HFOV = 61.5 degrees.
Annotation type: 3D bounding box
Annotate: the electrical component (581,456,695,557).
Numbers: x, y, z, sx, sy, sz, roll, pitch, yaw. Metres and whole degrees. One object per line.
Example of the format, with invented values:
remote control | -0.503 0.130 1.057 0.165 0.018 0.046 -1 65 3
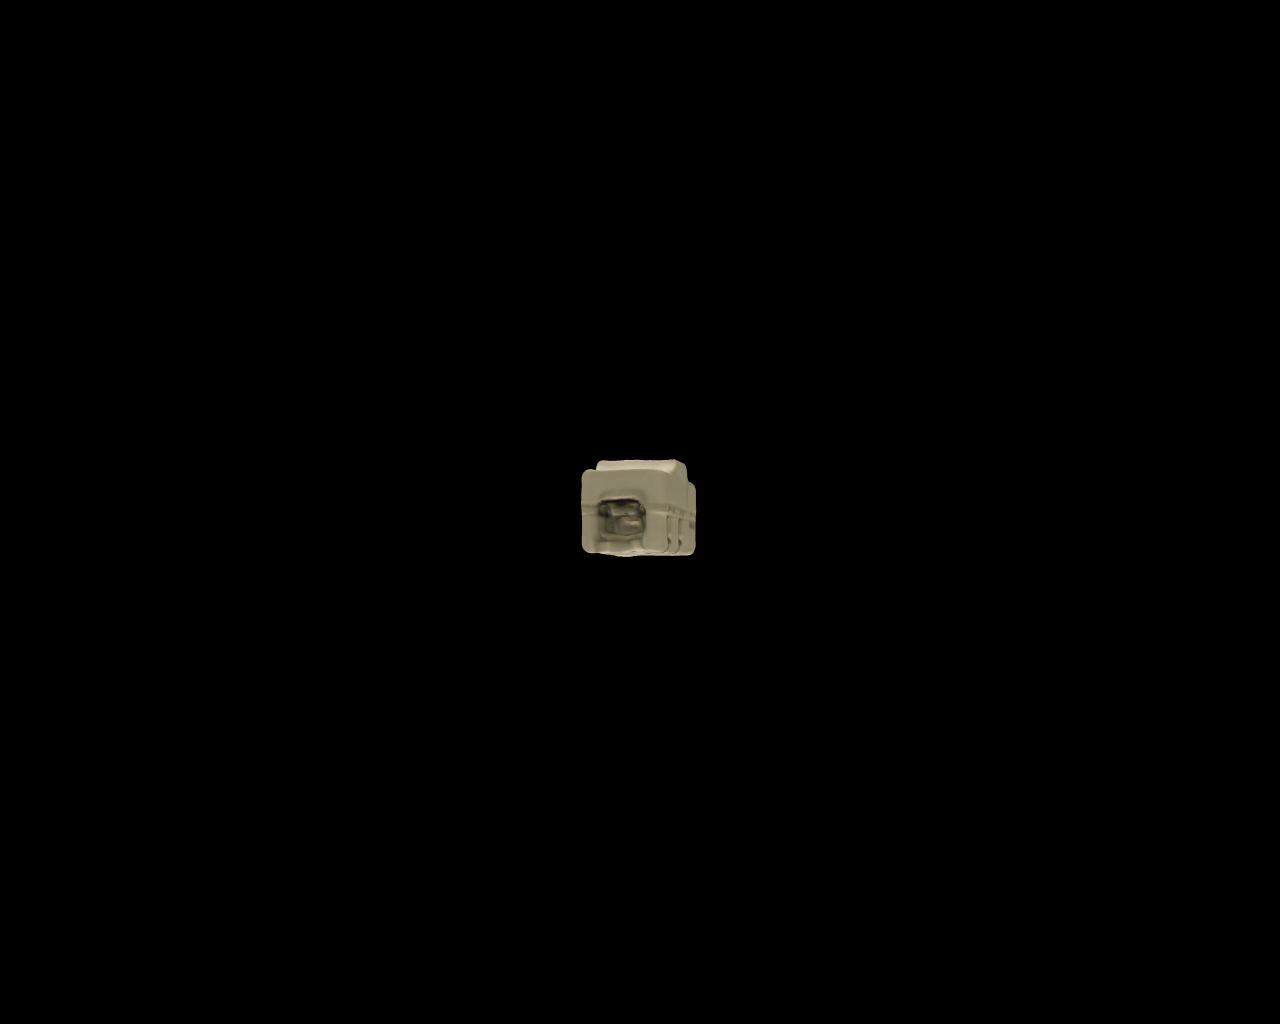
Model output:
electrical component | 0.001 -0.003 0.650 0.050 0.055 0.089 -1 -5 15
